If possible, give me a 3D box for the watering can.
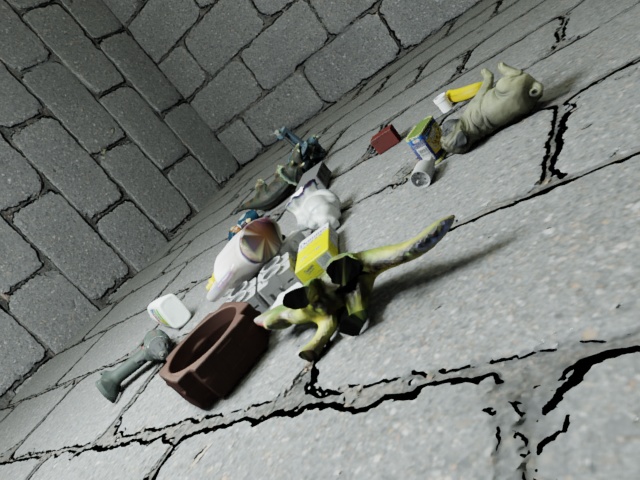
[{"bbox_3d":[-0.180,0.019,1.323,0.220,0.103,0.355,-42,13,36],"label":"watering can"}]

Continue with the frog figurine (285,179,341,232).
[{"bbox_3d":[0.004,-0.067,1.336,0.139,0.120,0.161,-31,49,-28],"label":"frog figurine"}]

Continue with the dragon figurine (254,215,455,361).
[{"bbox_3d":[0.049,0.059,0.878,0.407,0.121,0.246,-34,9,14],"label":"dragon figurine"}]
